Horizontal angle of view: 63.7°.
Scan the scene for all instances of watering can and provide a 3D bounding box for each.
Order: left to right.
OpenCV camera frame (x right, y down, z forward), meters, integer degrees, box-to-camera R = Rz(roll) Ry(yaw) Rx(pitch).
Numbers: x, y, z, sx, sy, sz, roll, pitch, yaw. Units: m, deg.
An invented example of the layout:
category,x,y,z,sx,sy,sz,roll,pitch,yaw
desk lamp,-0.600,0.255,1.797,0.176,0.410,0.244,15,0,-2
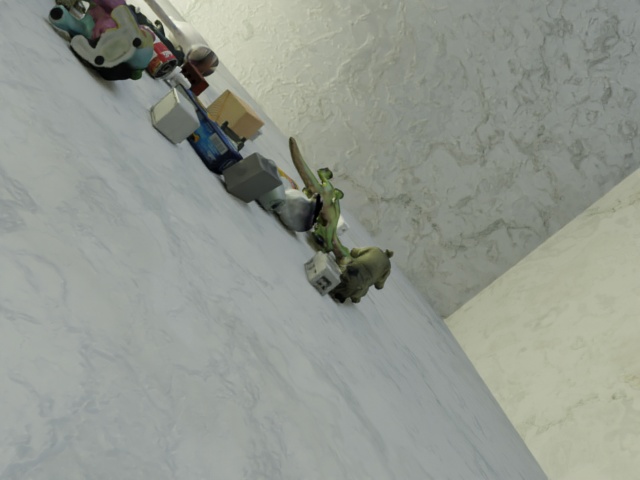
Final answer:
category,x,y,z,sx,sy,sz,roll,pitch,yaw
watering can,-0.467,-0.689,1.767,0.226,0.103,0.346,52,8,15

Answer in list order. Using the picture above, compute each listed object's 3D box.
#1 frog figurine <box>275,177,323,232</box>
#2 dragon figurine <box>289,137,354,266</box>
category,x,y,z,sx,sy,sz,roll,pitch,yaw
frog figurine,-0.080,-0.089,1.270,0.160,0.122,0.138,15,11,11
dragon figurine,0.004,-0.072,1.431,0.402,0.121,0.249,54,19,-42
